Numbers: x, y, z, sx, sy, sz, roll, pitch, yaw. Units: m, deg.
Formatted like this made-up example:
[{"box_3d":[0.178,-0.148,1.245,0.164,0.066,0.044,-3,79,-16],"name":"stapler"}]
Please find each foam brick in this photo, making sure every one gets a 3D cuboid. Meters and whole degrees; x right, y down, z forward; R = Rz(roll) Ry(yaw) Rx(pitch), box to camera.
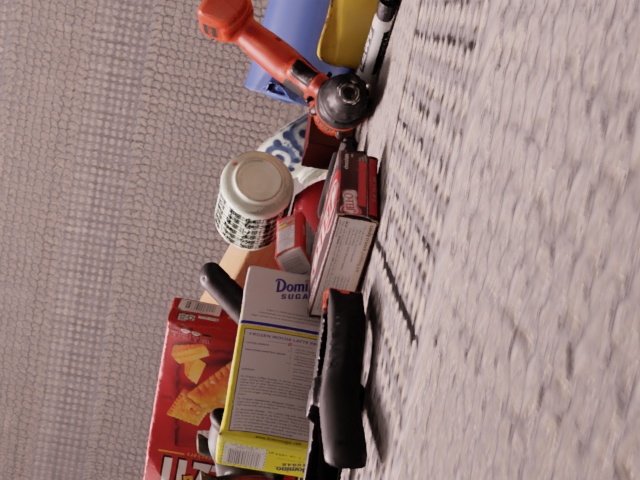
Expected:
[{"box_3d":[0.012,-0.124,1.193,0.053,0.051,0.078,110,169,-64],"name":"foam brick"}]

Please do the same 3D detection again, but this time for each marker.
[{"box_3d":[0.053,-0.186,0.982,0.121,0.020,0.020,107,172,-61],"name":"marker"}]

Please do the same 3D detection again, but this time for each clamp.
[{"box_3d":[0.011,0.108,0.720,0.165,0.036,0.210,106,173,-52],"name":"clamp"},{"box_3d":[-0.044,0.087,0.954,0.039,0.120,0.171,-53,43,34],"name":"clamp"}]

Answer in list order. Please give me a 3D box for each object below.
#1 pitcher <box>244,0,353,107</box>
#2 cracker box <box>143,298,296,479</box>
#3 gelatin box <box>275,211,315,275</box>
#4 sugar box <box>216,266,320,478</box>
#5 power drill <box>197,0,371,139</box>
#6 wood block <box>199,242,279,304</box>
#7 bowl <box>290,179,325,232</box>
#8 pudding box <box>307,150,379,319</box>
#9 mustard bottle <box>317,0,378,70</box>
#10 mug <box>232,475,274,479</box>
[{"box_3d":[-0.001,-0.290,1.333,0.149,0.144,0.243,40,119,59],"name":"pitcher"},{"box_3d":[-0.095,0.182,1.139,0.072,0.164,0.214,-85,6,-73],"name":"cracker box"},{"box_3d":[-0.011,0.029,0.978,0.073,0.030,0.089,-91,-24,-63],"name":"gelatin box"},{"box_3d":[-0.027,0.105,0.874,0.176,0.093,0.048,-83,5,-46],"name":"sugar box"},{"box_3d":[-0.031,-0.173,1.029,0.057,0.187,0.184,-49,2,-4],"name":"power drill"},{"box_3d":[-0.086,0.081,1.238,0.206,0.090,0.090,-62,19,-9],"name":"wood block"},{"box_3d":[-0.007,0.001,1.128,0.162,0.055,0.162,-171,91,-86],"name":"bowl"},{"box_3d":[0.019,-0.003,0.873,0.090,0.039,0.114,-85,6,-52],"name":"pudding box"},{"box_3d":[0.042,-0.271,1.068,0.096,0.058,0.192,-99,19,-72],"name":"mustard bottle"},{"box_3d":[-0.066,0.290,0.994,0.081,0.093,0.117,97,-175,-49],"name":"mug"}]
